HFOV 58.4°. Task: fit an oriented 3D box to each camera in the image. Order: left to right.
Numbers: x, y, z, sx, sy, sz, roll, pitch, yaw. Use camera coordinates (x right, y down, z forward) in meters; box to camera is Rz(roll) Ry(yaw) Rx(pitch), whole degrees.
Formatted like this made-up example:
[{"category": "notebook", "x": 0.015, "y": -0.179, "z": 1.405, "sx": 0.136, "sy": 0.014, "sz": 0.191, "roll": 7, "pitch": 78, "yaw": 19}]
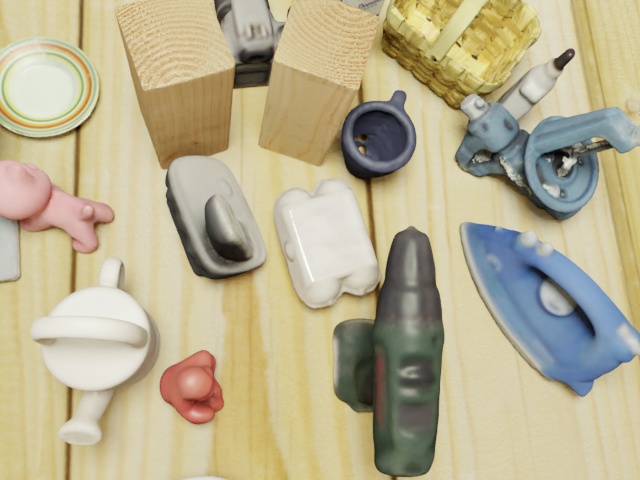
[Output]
[{"category": "camera", "x": -0.076, "y": -0.279, "z": 0.725, "sx": 0.143, "sy": 0.100, "sz": 0.137, "roll": -10, "pitch": 79, "yaw": -13}]

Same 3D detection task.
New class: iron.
[{"category": "iron", "x": 0.282, "y": 0.062, "z": 0.692, "sx": 0.119, "sy": 0.141, "sz": 0.258, "roll": -40, "pitch": 87, "yaw": -17}]

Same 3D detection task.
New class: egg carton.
[{"category": "egg carton", "x": 0.006, "y": 0.002, "z": 0.690, "sx": 0.107, "sy": 0.069, "sz": 0.150, "roll": -17, "pitch": 80, "yaw": -14}]

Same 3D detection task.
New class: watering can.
[{"category": "watering can", "x": -0.213, "y": 0.104, "z": 0.557, "sx": 0.101, "sy": 0.194, "sz": 0.173, "roll": -16, "pitch": 80, "yaw": -14}]

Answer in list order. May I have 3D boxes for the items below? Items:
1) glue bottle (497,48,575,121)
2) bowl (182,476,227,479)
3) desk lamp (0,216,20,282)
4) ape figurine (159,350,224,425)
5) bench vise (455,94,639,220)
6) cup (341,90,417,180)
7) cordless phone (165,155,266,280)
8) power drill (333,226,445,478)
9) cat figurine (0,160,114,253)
[{"category": "glue bottle", "x": 0.271, "y": -0.194, "z": 0.735, "sx": 0.037, "sy": 0.173, "sz": 0.078, "roll": 38, "pitch": 73, "yaw": 0}, {"category": "bowl", "x": -0.124, "y": 0.324, "z": 0.583, "sx": 0.167, "sy": 0.074, "sz": 0.167, "roll": 3, "pitch": 76, "yaw": -10}, {"category": "desk lamp", "x": -0.375, "y": -0.071, "z": 0.557, "sx": 0.118, "sy": 0.213, "sz": 0.203, "roll": -8, "pitch": 78, "yaw": -12}, {"category": "ape figurine", "x": -0.134, "y": 0.156, "z": 0.613, "sx": 0.076, "sy": 0.092, "sz": 0.078, "roll": 20, "pitch": 74, "yaw": -6}, {"category": "bench vise", "x": 0.269, "y": -0.109, "z": 0.690, "sx": 0.207, "sy": 0.219, "sz": 0.121, "roll": 17, "pitch": 74, "yaw": -6}, {"category": "cup", "x": 0.069, "y": -0.126, "z": 0.720, "sx": 0.092, "sy": 0.095, "sz": 0.118, "roll": 27, "pitch": 73, "yaw": -3}, {"category": "cordless phone", "x": -0.112, "y": -0.037, "z": 0.615, "sx": 0.094, "sy": 0.185, "sz": 0.147, "roll": -25, "pitch": 82, "yaw": -15}, {"category": "power drill", "x": 0.070, "y": 0.119, "z": 0.601, "sx": 0.076, "sy": 0.208, "sz": 0.229, "roll": 1, "pitch": 76, "yaw": -10}, {"category": "cat figurine", "x": -0.299, "y": -0.043, "z": 0.615, "sx": 0.128, "sy": 0.117, "sz": 0.067, "roll": 19, "pitch": 74, "yaw": -6}]
